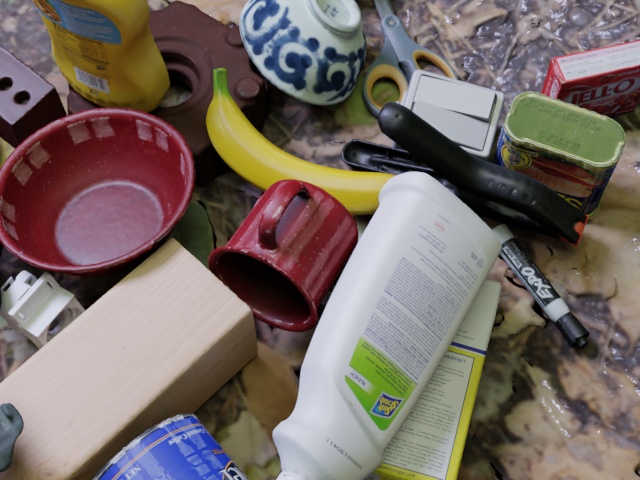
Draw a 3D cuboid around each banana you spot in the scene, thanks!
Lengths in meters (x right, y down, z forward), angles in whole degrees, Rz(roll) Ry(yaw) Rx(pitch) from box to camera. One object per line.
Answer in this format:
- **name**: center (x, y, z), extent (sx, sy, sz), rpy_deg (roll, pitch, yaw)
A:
- **banana**: center (-0.020, -0.062, 0.858), extent (0.198, 0.070, 0.037), rpy_deg (31, 23, 10)

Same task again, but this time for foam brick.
- **foam brick**: center (-0.270, -0.122, 0.933), extent (0.078, 0.051, 0.053), rpy_deg (36, 68, 17)

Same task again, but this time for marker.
- **marker**: center (0.178, 0.038, 0.869), extent (0.020, 0.020, 0.121), rpy_deg (-28, 65, -14)

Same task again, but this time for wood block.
- **wood block**: center (-0.151, 0.109, 0.789), extent (0.091, 0.090, 0.206), rpy_deg (40, 69, 19)

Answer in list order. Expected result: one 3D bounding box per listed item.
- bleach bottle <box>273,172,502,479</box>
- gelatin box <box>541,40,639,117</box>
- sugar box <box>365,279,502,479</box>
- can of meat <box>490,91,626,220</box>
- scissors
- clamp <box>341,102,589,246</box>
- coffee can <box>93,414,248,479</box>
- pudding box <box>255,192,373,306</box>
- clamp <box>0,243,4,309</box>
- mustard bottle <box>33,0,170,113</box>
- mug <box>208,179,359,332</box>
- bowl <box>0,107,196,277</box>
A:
- **bleach bottle**: center (0.034, 0.077, 0.759), extent (0.102, 0.068, 0.250), rpy_deg (40, 66, -15)
- **gelatin box**: center (0.239, -0.134, 0.931), extent (0.089, 0.073, 0.030), rpy_deg (-13, 63, -8)
- **sugar box**: center (0.076, 0.105, 0.819), extent (0.093, 0.048, 0.176), rpy_deg (15, 60, 9)
- **can of meat**: center (0.196, -0.070, 0.890), extent (0.102, 0.084, 0.057), rpy_deg (20, 63, 9)
- **scissors**: center (0.054, -0.185, 0.990), extent (0.096, 0.016, 0.202), rpy_deg (-28, 65, -14)
- **clamp**: center (0.117, -0.048, 0.873), extent (0.209, 0.165, 0.036), rpy_deg (24, 82, -13)
- **coffee can**: center (-0.081, 0.205, 0.731), extent (0.102, 0.103, 0.140), rpy_deg (-37, 68, -18)
- **pudding box**: center (-0.006, 0.001, 0.876), extent (0.113, 0.039, 0.090), rpy_deg (22, 64, 11)
- **clamp**: center (-0.283, 0.017, 0.852), extent (0.120, 0.039, 0.171), rpy_deg (-29, 39, 26)
- **mustard bottle**: center (-0.176, -0.179, 0.825), extent (0.096, 0.191, 0.058), rpy_deg (25, 66, 15)
- **mug**: center (-0.024, 0.002, 0.790), extent (0.093, 0.117, 0.081), rpy_deg (22, 59, 20)
- **bowl**: center (-0.172, -0.027, 0.839), extent (0.162, 0.055, 0.162), rpy_deg (-3, 54, 4)
